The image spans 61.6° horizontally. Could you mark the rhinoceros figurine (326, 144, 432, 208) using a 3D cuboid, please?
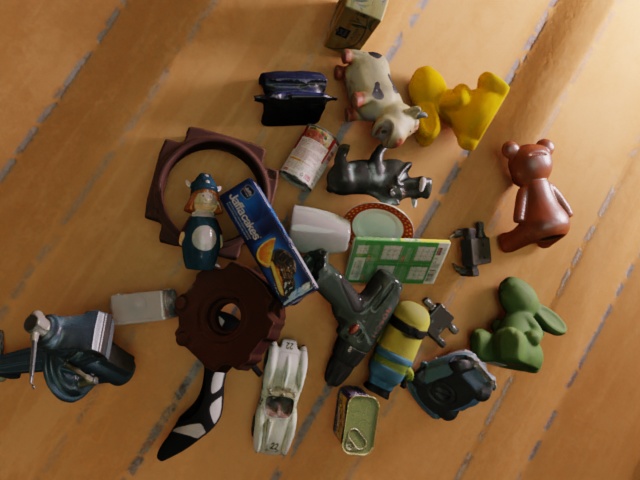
[{"bbox_3d":[0.106,-0.109,0.958,0.190,0.073,0.112,5,57,-8],"label":"rhinoceros figurine"}]

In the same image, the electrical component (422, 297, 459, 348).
[{"bbox_3d":[0.219,0.156,1.024,0.063,0.021,0.094,-44,98,-9],"label":"electrical component"}]

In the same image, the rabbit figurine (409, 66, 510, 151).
[{"bbox_3d":[0.237,-0.248,1.004,0.173,0.122,0.162,35,92,4],"label":"rabbit figurine"}]

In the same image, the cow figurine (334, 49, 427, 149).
[{"bbox_3d":[0.108,-0.248,0.958,0.127,0.085,0.195,-8,67,-15],"label":"cow figurine"}]

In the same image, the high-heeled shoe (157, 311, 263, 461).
[{"bbox_3d":[-0.212,0.240,0.906,0.249,0.086,0.145,-42,92,-12],"label":"high-heeled shoe"}]

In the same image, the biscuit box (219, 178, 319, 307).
[{"bbox_3d":[-0.079,0.004,0.836,0.063,0.059,0.202,-31,83,0],"label":"biscuit box"}]

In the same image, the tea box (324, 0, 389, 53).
[{"bbox_3d":[0.066,-0.395,0.926,0.068,0.170,0.098,18,87,-11],"label":"tea box"}]

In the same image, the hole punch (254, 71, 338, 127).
[{"bbox_3d":[-0.049,-0.259,0.932,0.142,0.116,0.092,-1,81,-12],"label":"hole punch"}]

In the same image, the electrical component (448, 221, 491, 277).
[{"bbox_3d":[0.288,0.019,1.032,0.078,0.045,0.102,-13,95,-40],"label":"electrical component"}]

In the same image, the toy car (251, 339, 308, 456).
[{"bbox_3d":[-0.071,0.274,0.943,0.073,0.056,0.201,11,87,-12],"label":"toy car"}]

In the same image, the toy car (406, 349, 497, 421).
[{"bbox_3d":[0.245,0.249,0.983,0.109,0.161,0.103,48,36,0],"label":"toy car"}]

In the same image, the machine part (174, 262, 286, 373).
[{"bbox_3d":[-0.147,0.123,0.862,0.179,0.056,0.179,-3,78,12],"label":"machine part"}]

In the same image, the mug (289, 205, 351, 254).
[{"bbox_3d":[-0.002,-0.003,0.946,0.107,0.081,0.109,7,118,0],"label":"mug"}]

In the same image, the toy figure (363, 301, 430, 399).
[{"bbox_3d":[0.142,0.198,0.973,0.082,0.089,0.180,29,81,-18],"label":"toy figure"}]

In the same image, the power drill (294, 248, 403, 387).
[{"bbox_3d":[0.027,0.128,0.932,0.207,0.086,0.232,38,90,-22],"label":"power drill"}]

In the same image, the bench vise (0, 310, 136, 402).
[{"bbox_3d":[-0.410,0.179,0.817,0.241,0.223,0.129,-12,68,12],"label":"bench vise"}]

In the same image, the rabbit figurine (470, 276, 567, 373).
[{"bbox_3d":[0.384,0.156,1.015,0.159,0.121,0.170,17,71,-15],"label":"rabbit figurine"}]

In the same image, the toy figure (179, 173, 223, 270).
[{"bbox_3d":[-0.182,-0.030,0.840,0.064,0.058,0.154,7,85,-50],"label":"toy figure"}]

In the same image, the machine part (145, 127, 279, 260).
[{"bbox_3d":[-0.181,-0.077,0.912,0.201,0.087,0.201,15,87,-12],"label":"machine part"}]

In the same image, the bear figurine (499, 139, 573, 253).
[{"bbox_3d":[0.402,-0.087,1.035,0.120,0.132,0.196,-9,73,-13],"label":"bear figurine"}]
